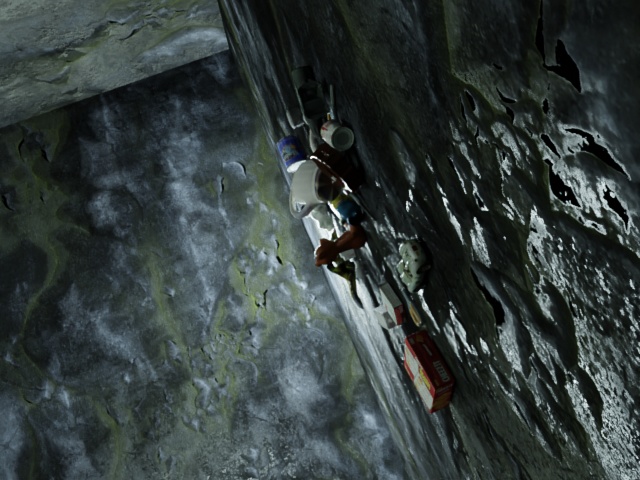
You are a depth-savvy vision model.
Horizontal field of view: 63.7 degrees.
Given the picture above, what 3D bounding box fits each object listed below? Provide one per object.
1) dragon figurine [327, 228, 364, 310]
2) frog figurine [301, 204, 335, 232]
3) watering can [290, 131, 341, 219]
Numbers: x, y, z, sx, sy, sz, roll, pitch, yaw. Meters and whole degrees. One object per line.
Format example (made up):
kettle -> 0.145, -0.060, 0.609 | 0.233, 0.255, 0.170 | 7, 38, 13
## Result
dragon figurine -> 0.119, 0.130, 2.260 | 0.416, 0.122, 0.240 | 68, -169, 20
frog figurine -> 0.007, -0.118, 2.347 | 0.160, 0.125, 0.134 | 27, 148, 18
watering can -> -0.014, -0.239, 1.747 | 0.224, 0.103, 0.351 | 2, 74, 51
